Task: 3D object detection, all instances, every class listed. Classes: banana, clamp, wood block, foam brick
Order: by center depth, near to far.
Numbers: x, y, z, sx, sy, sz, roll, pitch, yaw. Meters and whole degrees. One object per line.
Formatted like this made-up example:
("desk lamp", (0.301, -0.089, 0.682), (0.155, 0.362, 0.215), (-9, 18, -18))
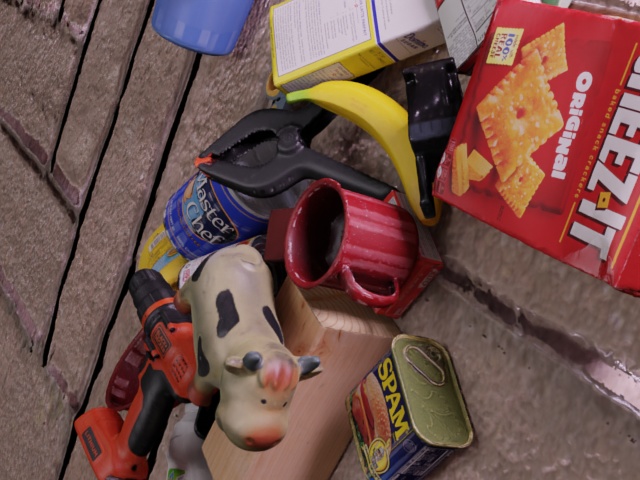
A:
("banana", (0.056, -0.089, 0.950), (0.069, 0.037, 0.198), (-43, 60, -5))
("wood block", (-0.020, 0.142, 0.970), (0.206, 0.090, 0.090), (-64, 33, 21))
("foam brick", (-0.007, 0.001, 1.014), (0.053, 0.078, 0.051), (-1, 79, 59))
("clamp", (-0.019, -0.100, 1.026), (0.210, 0.036, 0.164), (-5, 65, 21))
("clamp", (-0.100, 0.133, 1.110), (0.120, 0.039, 0.171), (-56, 13, 3))

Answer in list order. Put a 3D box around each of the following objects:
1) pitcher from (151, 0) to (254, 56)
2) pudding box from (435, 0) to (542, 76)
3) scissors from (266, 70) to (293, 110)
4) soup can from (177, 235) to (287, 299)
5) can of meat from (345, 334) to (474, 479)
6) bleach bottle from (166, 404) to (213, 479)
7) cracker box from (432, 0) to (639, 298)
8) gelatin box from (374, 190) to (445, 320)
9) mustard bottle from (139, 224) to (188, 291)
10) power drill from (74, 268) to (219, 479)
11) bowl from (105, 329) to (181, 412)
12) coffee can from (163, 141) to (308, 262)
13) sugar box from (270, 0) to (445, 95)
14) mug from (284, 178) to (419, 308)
("pitcher", (-0.121, -0.348, 1.278), (0.145, 0.148, 0.243), (40, 118, 40))
("pudding box", (0.134, -0.205, 0.878), (0.090, 0.039, 0.113), (-45, 52, 54))
("scissors", (-0.029, -0.146, 1.131), (0.202, 0.016, 0.096), (-143, 62, -70))
("soup can", (-0.090, 0.041, 1.115), (0.102, 0.068, 0.068), (-20, 60, 32))
("can of meat", (0.069, 0.142, 0.860), (0.084, 0.057, 0.102), (-53, 38, 39))
("bleach bottle", (-0.128, 0.286, 1.122), (0.103, 0.068, 0.251), (-33, 50, 48))
("cracker box", (0.181, -0.071, 0.741), (0.214, 0.072, 0.164), (35, 109, 57))
("gelatin box", (0.067, 0.013, 0.936), (0.073, 0.030, 0.089), (-53, 39, 33))
("mustard bottle", (-0.165, 0.037, 1.226), (0.096, 0.058, 0.192), (-44, 21, 7))
("power drill", (-0.184, 0.143, 1.095), (0.188, 0.057, 0.185), (-59, 41, 19))
("bowl", (-0.172, 0.141, 1.219), (0.162, 0.055, 0.162), (-39, 25, 22))
("coffee can", (-0.092, -0.041, 1.144), (0.141, 0.102, 0.103), (-36, 50, 48))
("sugar box", (0.038, -0.202, 0.986), (0.176, 0.048, 0.093), (-16, 64, 25))
("mug", (0.032, 0.011, 0.883), (0.093, 0.081, 0.117), (-56, 37, 29))
